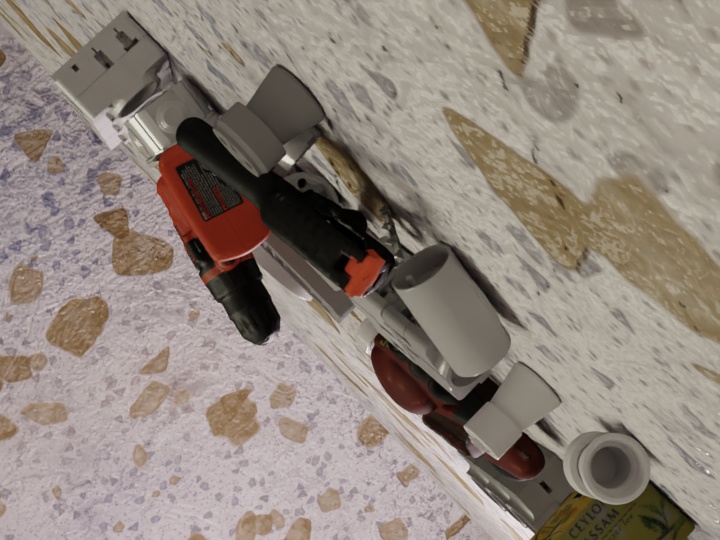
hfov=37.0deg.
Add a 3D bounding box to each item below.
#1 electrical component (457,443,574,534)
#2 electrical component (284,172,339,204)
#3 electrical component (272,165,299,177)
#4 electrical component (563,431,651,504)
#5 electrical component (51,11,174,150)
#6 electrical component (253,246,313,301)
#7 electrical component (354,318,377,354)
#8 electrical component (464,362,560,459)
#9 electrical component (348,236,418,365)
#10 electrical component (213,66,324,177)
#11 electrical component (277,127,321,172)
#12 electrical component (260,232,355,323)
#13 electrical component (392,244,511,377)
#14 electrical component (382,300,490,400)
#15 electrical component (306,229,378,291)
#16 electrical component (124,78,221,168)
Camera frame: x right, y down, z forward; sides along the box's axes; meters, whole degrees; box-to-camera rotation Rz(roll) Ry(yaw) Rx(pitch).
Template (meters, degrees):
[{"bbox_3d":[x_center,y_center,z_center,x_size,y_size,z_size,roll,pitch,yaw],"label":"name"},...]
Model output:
[{"bbox_3d":[0.166,0.214,1.072,0.089,0.062,0.150,47,172,-16],"label":"electrical component"},{"bbox_3d":[-0.047,-0.049,0.845,0.055,0.055,0.047,47,176,-11],"label":"electrical component"},{"bbox_3d":[-0.067,-0.065,0.903,0.045,0.045,0.055,43,172,18],"label":"electrical component"},{"bbox_3d":[0.160,0.128,0.703,0.045,0.045,0.055,45,173,3],"label":"electrical component"},{"bbox_3d":[-0.227,-0.172,1.019,0.061,0.089,0.150,46,173,-2],"label":"electrical component"},{"bbox_3d":[-0.076,-0.013,1.156,0.099,0.064,0.099,44,173,7],"label":"electrical component"},{"bbox_3d":[0.027,0.078,1.166,0.055,0.045,0.045,42,172,22],"label":"electrical component"},{"bbox_3d":[0.108,0.105,0.783,0.044,0.065,0.044,44,173,7],"label":"electrical component"},{"bbox_3d":[0.029,0.022,0.820,0.056,0.050,0.089,39,170,38],"label":"electrical component"},{"bbox_3d":[-0.057,-0.091,0.660,0.045,0.055,0.045,44,173,7],"label":"electrical component"},{"bbox_3d":[-0.054,-0.092,0.704,0.046,0.040,0.040,40,173,-3],"label":"electrical component"},{"bbox_3d":[-0.036,-0.012,0.966,0.113,0.057,0.078,45,173,3],"label":"electrical component"},{"bbox_3d":[0.054,0.020,0.700,0.077,0.043,0.079,54,180,-23],"label":"electrical component"},{"bbox_3d":[0.064,0.050,0.781,0.056,0.050,0.089,40,172,36],"label":"electrical component"},{"bbox_3d":[0.000,0.000,0.875,0.076,0.047,0.066,46,173,-2],"label":"electrical component"},{"bbox_3d":[-0.170,-0.133,0.970,0.051,0.080,0.080,53,171,-15],"label":"electrical component"}]
